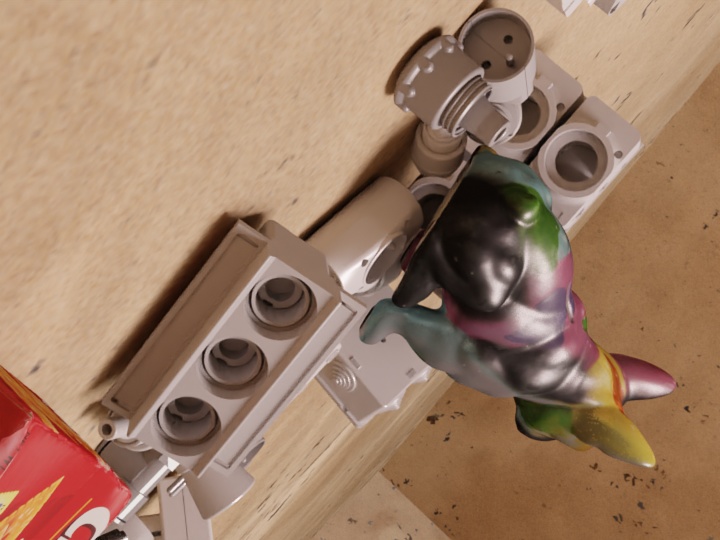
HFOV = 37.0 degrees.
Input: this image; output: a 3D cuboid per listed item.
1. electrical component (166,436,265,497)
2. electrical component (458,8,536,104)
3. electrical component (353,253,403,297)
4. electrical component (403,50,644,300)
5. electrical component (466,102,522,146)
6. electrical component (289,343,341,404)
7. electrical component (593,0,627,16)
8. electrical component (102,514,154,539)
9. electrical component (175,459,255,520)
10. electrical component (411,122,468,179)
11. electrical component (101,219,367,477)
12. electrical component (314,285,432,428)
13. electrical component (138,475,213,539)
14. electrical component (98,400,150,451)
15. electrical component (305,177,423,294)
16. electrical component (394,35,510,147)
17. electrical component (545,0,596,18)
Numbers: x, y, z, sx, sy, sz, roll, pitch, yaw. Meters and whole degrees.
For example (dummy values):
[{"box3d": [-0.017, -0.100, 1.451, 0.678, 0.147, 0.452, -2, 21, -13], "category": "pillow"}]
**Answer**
[{"box3d": [-0.114, 0.140, 0.804, 0.079, 0.044, 0.077, -44, 169, -17], "category": "electrical component"}, {"box3d": [0.084, -0.124, 0.645, 0.043, 0.043, 0.081, -49, 170, 4], "category": "electrical component"}, {"box3d": [0.000, 0.000, 0.765, 0.040, 0.040, 0.078, -55, 167, 32], "category": "electrical component"}, {"box3d": [0.111, -0.060, 0.815, 0.186, 0.105, 0.060, -50, 169, 9], "category": "electrical component"}, {"box3d": [0.085, -0.100, 0.698, 0.040, 0.040, 0.078, -52, -173, 21], "category": "electrical component"}, {"box3d": [-0.060, 0.062, 0.726, 0.099, 0.048, 0.099, -47, 169, -4], "category": "electrical component"}, {"box3d": [0.159, -0.209, 0.601, 0.113, 0.057, 0.078, -44, 169, -22], "category": "electrical component"}, {"box3d": [-0.180, 0.187, 0.713, 0.077, 0.043, 0.079, -43, 168, -24], "category": "electrical component"}, {"box3d": [-0.109, 0.133, 0.740, 0.044, 0.065, 0.044, -36, -176, 3], "category": "electrical component"}, {"box3d": [0.052, -0.085, 0.684, 0.035, 0.035, 0.061, -44, 167, -18], "category": "electrical component"}, {"box3d": [-0.066, 0.038, 0.559, 0.121, 0.079, 0.063, -51, -162, 15], "category": "electrical component"}, {"box3d": [0.008, 0.065, 0.876, 0.100, 0.099, 0.048, -39, 179, -39], "category": "electrical component"}, {"box3d": [-0.154, 0.208, 0.837, 0.076, 0.083, 0.047, -6, 157, -11], "category": "electrical component"}, {"box3d": [-0.123, 0.083, 0.593, 0.035, 0.035, 0.061, -50, 166, 13], "category": "electrical component"}, {"box3d": [-0.002, -0.011, 0.698, 0.077, 0.044, 0.079, -42, 162, -26], "category": "electrical component"}, {"box3d": [0.053, -0.093, 0.582, 0.048, 0.062, 0.048, -46, 169, -11], "category": "electrical component"}, {"box3d": [0.113, -0.183, 0.493, 0.121, 0.063, 0.079, -50, 169, 10], "category": "electrical component"}]
